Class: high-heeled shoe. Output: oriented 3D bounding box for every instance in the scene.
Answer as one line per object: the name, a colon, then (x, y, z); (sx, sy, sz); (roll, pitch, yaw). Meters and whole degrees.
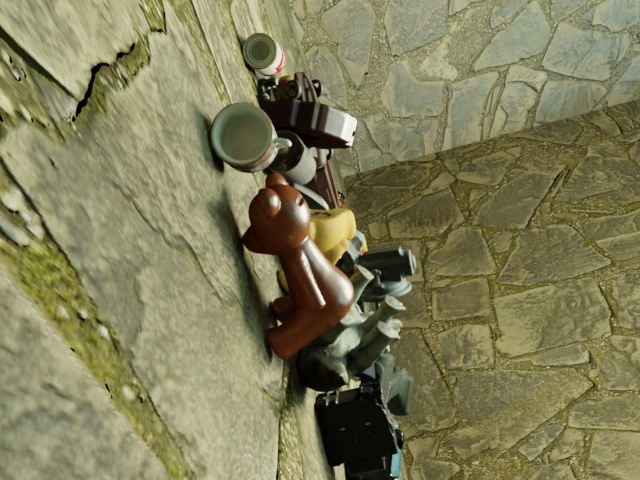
high-heeled shoe: (-0.035, -0.090, 1.065); (0.248, 0.086, 0.145); (71, 3, -63)

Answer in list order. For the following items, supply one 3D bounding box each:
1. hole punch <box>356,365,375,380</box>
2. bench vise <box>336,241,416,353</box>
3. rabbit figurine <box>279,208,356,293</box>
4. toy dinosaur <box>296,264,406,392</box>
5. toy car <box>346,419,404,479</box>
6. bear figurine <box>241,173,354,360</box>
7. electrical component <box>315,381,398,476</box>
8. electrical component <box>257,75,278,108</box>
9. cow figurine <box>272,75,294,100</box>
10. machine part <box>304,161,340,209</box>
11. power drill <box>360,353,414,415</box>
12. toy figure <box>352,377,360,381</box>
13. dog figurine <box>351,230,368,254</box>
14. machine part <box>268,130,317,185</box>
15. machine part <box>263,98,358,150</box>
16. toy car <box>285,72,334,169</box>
hole punch: (0.054, 0.230, 1.094); (0.115, 0.092, 0.142); (61, 20, -54)
bench vise: (0.085, 0.111, 1.057); (0.129, 0.224, 0.240); (-92, 171, -79)
rabbit figurine: (-0.006, 0.041, 0.885); (0.162, 0.122, 0.173); (-78, 173, -69)
toy dinosaur: (0.028, 0.164, 0.824); (0.131, 0.192, 0.405); (36, 21, 11)
toy car: (0.101, 0.424, 1.023); (0.102, 0.109, 0.162); (94, 0, -47)
bear figurine: (-0.046, 0.027, 0.665); (0.195, 0.132, 0.120); (54, 13, -19)
electrical component: (0.062, 0.306, 0.865); (0.058, 0.115, 0.134); (-34, 108, -81)
electrical component: (-0.096, -0.281, 1.080); (0.078, 0.045, 0.102); (-99, 172, -48)
cow figurine: (-0.064, -0.269, 1.187); (0.127, 0.086, 0.195); (46, 35, -80)
machine part: (-0.012, -0.150, 1.343); (0.201, 0.087, 0.200); (-92, 166, -56)
power drill: (0.133, 0.359, 1.180); (0.207, 0.086, 0.232); (17, 80, -56)
toy figure: (0.084, 0.266, 1.302); (0.089, 0.082, 0.179); (-92, 164, -53)
dog figurine: (0.074, 0.068, 1.492); (0.219, 0.109, 0.191); (-37, 127, -80)
machine part: (-0.055, -0.149, 0.999); (0.243, 0.079, 0.079); (26, 50, -83)
machine part: (-0.022, -0.210, 0.998); (0.179, 0.179, 0.056); (18, 82, -82)
toy car: (-0.017, -0.250, 1.126); (0.089, 0.053, 0.202); (-17, 103, -45)
